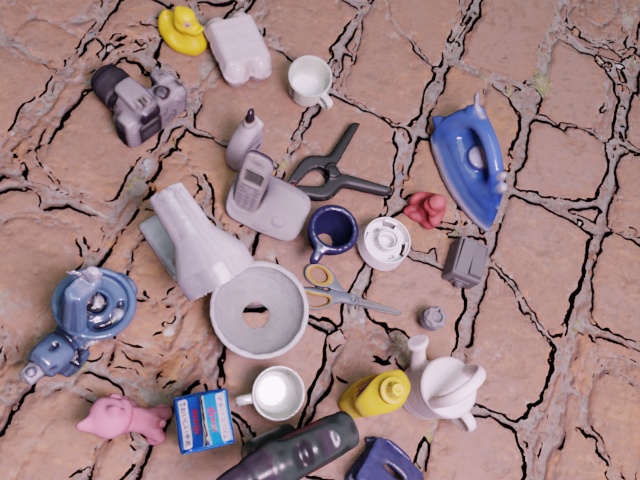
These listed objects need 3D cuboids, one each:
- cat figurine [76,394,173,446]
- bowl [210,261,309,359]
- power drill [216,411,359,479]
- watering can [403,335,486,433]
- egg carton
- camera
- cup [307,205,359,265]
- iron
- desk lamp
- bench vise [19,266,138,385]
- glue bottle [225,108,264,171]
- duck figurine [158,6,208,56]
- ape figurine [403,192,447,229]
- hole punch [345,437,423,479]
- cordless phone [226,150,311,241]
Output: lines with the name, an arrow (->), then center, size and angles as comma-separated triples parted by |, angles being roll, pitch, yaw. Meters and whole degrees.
cat figurine -> -0.292, 0.271, 0.867 | 0.128, 0.117, 0.067 | 12, 70, -9
bowl -> -0.105, 0.124, 0.981 | 0.167, 0.074, 0.167 | 4, 72, -12
power drill -> -0.060, 0.327, 0.855 | 0.230, 0.208, 0.075 | -21, 78, -18
watering can -> 0.202, 0.241, 0.952 | 0.173, 0.194, 0.101 | 35, 68, 0
egg carton -> -0.160, -0.377, 1.131 | 0.107, 0.069, 0.150 | -22, 79, -19
camera -> -0.335, -0.267, 1.038 | 0.137, 0.100, 0.143 | 44, 69, 3
cup -> 0.010, 0.004, 1.036 | 0.091, 0.095, 0.118 | 32, 68, -1
iron -> 0.319, -0.156, 1.135 | 0.119, 0.141, 0.258 | -14, 76, -17
desk lamp -> -0.208, 0.006, 0.920 | 0.118, 0.213, 0.203 | -34, 83, -20
bench vise -> -0.350, 0.124, 0.845 | 0.121, 0.219, 0.207 | 21, 69, -6
glue bottle -> -0.130, -0.188, 1.022 | 0.037, 0.173, 0.078 | 42, 69, 3
duck figurine -> -0.266, -0.419, 1.111 | 0.104, 0.086, 0.077 | 36, 68, 0
ape figurine -> 0.214, -0.064, 1.107 | 0.076, 0.092, 0.078 | -13, 76, -16
hole punch -> 0.109, 0.387, 0.939 | 0.108, 0.091, 0.101 | 41, 68, 2
cordless phone -> -0.083, -0.080, 0.992 | 0.147, 0.185, 0.094 | 22, 69, -5
